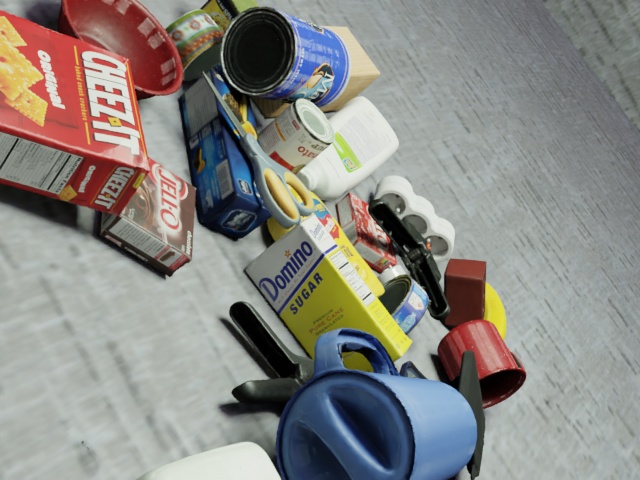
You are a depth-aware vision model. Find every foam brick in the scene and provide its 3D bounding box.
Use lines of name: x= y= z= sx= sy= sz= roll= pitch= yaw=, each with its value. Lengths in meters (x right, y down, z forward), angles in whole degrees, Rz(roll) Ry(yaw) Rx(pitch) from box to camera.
foam brick: x=0.192 y=0.070 z=1.414 sx=0.053 sy=0.051 sz=0.078 roll=-60 pitch=151 yaw=-60

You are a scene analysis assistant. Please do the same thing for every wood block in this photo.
wood block: x=-0.015 y=-0.232 z=1.458 sx=0.091 sy=0.090 sz=0.205 roll=56 pitch=29 yaw=9

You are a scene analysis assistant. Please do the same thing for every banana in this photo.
banana: x=0.225 y=0.117 z=1.469 sx=0.069 sy=0.037 sz=0.197 roll=25 pitch=32 yaw=-9

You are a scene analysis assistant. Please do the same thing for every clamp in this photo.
clamp: x=-0.031 y=0.132 z=1.065 sx=0.171 sy=0.039 sz=0.120 roll=34 pitch=37 yaw=-41
clamp: x=0.116 y=0.011 z=1.361 sx=0.164 sy=0.036 sz=0.210 roll=59 pitch=10 yaw=-4

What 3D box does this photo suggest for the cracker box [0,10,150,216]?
cracker box: x=-0.266 y=-0.126 z=0.950 sx=0.213 sy=0.072 sz=0.164 roll=16 pitch=40 yaw=-34

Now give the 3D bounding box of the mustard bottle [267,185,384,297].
mustard bottle: x=-0.008 y=0.001 z=1.230 sx=0.191 sy=0.058 sz=0.096 roll=55 pitch=34 yaw=7

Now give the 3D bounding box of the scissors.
scissors: x=-0.064 y=-0.098 z=1.180 sx=0.096 sy=0.016 sz=0.202 roll=9 pitch=50 yaw=-56

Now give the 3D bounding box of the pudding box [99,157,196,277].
pudding box: x=-0.168 y=-0.030 z=1.049 sx=0.090 sy=0.039 sz=0.113 roll=33 pitch=34 yaw=-30

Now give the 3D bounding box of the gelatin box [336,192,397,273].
gelatin box: x=0.060 y=-0.010 z=1.373 sx=0.073 sy=0.030 sz=0.089 roll=32 pitch=34 yaw=-33

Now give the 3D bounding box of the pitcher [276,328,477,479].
pitcher: x=0.066 y=0.180 z=1.027 sx=0.145 sy=0.149 sz=0.242 roll=28 pitch=6 yaw=24

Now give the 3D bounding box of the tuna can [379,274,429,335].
tuna can: x=0.085 y=0.083 z=1.243 sx=0.033 sy=0.086 sz=0.086 roll=44 pitch=29 yaw=-17

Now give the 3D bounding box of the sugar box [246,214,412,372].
sugar box: x=0.008 y=0.070 z=1.137 sx=0.176 sy=0.093 sz=0.048 roll=51 pitch=27 yaw=0

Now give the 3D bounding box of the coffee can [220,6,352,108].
coffee can: x=-0.038 y=-0.214 z=1.268 sx=0.103 sy=0.103 sz=0.140 roll=60 pitch=24 yaw=15

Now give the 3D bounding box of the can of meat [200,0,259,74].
can of meat: x=-0.114 y=-0.263 z=1.353 sx=0.057 sy=0.084 sz=0.102 roll=-5 pitch=61 yaw=-58

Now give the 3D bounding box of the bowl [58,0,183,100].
bowl: x=-0.226 y=-0.206 z=1.152 sx=0.162 sy=0.055 sz=0.162 roll=36 pitch=32 yaw=-27

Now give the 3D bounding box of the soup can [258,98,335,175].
soup can: x=-0.040 y=-0.112 z=1.268 sx=0.068 sy=0.102 sz=0.068 roll=37 pitch=31 yaw=-27

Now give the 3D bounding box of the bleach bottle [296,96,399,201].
bleach bottle: x=0.020 y=-0.115 z=1.405 sx=0.102 sy=0.068 sz=0.250 roll=51 pitch=30 yaw=1

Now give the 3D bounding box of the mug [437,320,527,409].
mug: x=0.207 y=0.154 z=1.331 sx=0.117 sy=0.093 sz=0.081 roll=2 pitch=48 yaw=-32
